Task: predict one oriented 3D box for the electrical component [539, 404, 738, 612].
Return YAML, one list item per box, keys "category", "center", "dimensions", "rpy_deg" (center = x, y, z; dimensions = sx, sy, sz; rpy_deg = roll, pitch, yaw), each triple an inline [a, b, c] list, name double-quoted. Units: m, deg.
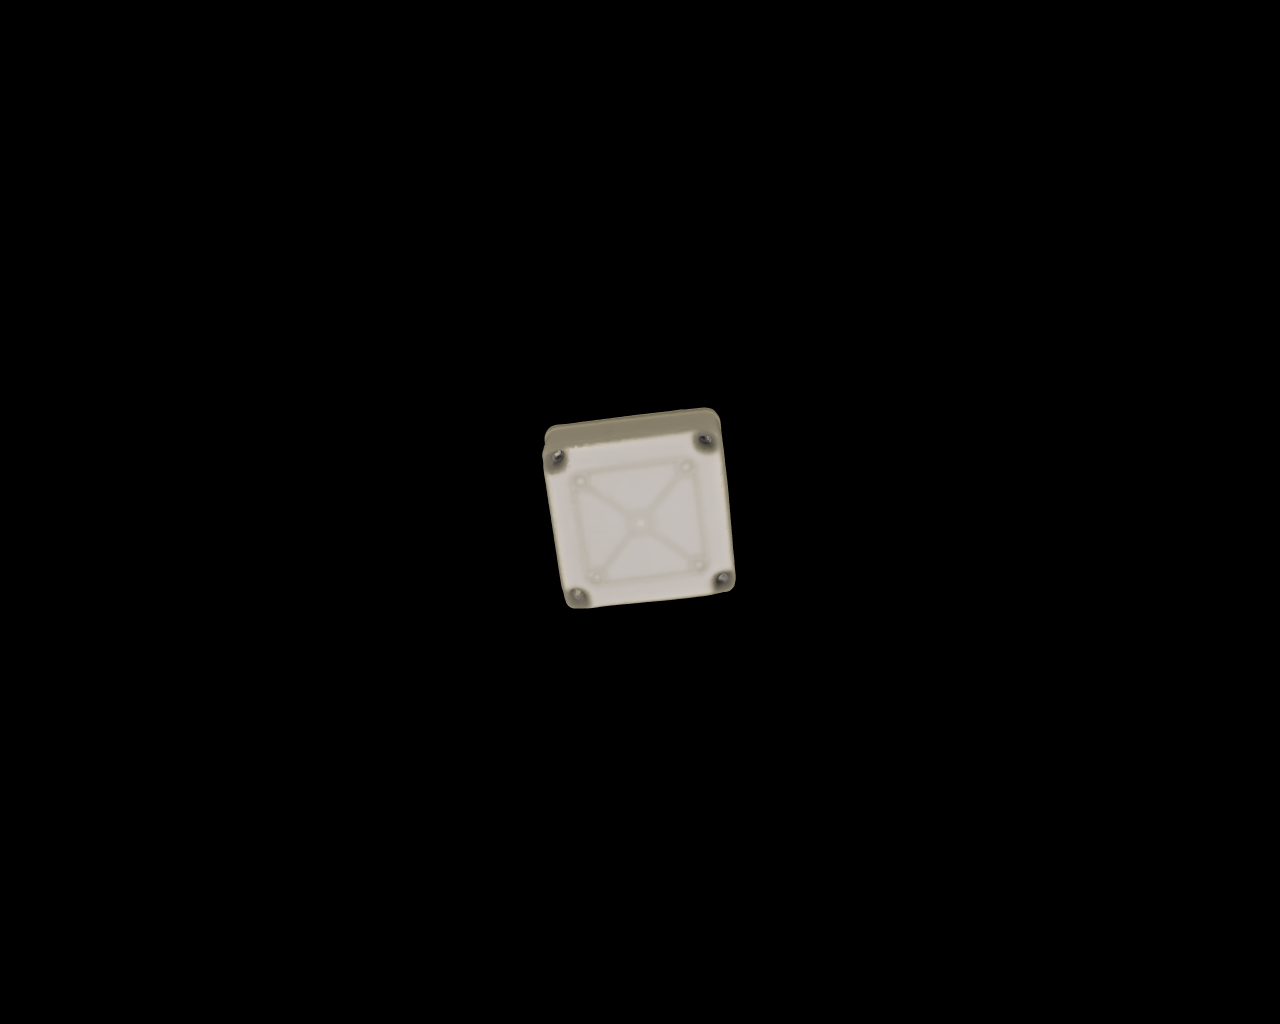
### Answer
- category: "electrical component"
  center: [0.001, -0.003, 0.650]
  dimensions: [0.109, 0.108, 0.056]
  rpy_deg: [-7, 20, 2]
